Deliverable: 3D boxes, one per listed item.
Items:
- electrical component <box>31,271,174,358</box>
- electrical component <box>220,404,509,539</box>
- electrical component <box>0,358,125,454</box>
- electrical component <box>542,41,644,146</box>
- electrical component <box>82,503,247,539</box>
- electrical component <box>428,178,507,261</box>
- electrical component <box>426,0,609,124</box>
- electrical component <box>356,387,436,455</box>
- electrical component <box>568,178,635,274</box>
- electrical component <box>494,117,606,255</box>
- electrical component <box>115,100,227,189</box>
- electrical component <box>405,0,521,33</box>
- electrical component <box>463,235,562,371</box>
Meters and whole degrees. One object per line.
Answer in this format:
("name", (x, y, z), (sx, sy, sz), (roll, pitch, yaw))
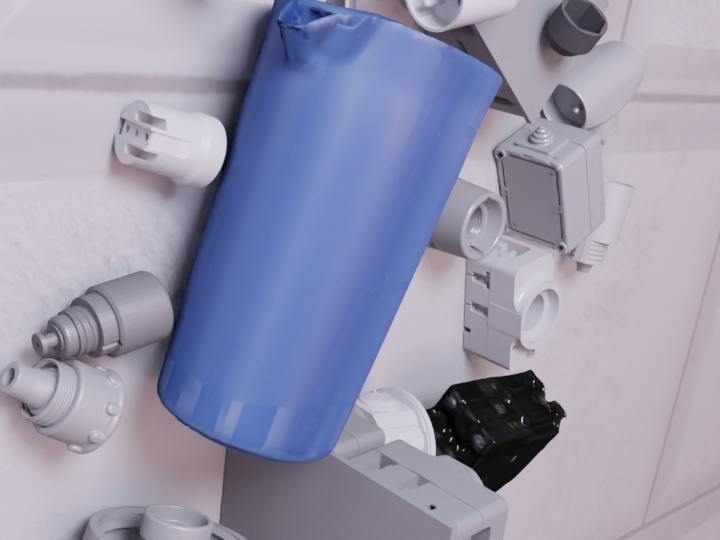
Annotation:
("electrical component", (-0.136, 0.028, 0.571), (0.078, 0.040, 0.040), (-21, 123, -41))
("electrical component", (-0.002, 0.153, 0.666), (0.060, 0.186, 0.105), (-12, 117, -44))
("electrical component", (-0.159, 0.066, 0.564), (0.062, 0.048, 0.048), (33, 83, -43))
("electrical component", (0.183, -0.128, 0.844), (0.077, 0.044, 0.079), (-37, 132, -30))
("electrical component", (-0.111, 0.170, 0.620), (0.108, 0.108, 0.060), (12, 93, -50))
("electrical component", (0.071, -0.037, 0.762), (0.055, 0.047, 0.055), (-23, 125, -39))
("electrical component", (0.081, -0.196, 0.685), (0.105, 0.060, 0.186), (-56, 139, -12))
("electrical component", (0.010, 0.123, 0.749), (0.051, 0.080, 0.080), (1, 108, -42))
("electrical component", (0.199, -0.037, 0.906), (0.043, 0.043, 0.081), (2, 106, -48))
("electrical component", (0.147, -0.072, 0.818), (0.061, 0.062, 0.096), (-38, 133, -30))
("electrical component", (-0.100, -0.067, 0.567), (0.046, 0.040, 0.040), (13, 98, -44))
("electrical component", (0.068, -0.162, 0.604), (0.081, 0.043, 0.043), (-23, 124, -40))
("electrical component", (0.119, 0.027, 0.840), (0.050, 0.056, 0.089), (-24, 125, -39))
